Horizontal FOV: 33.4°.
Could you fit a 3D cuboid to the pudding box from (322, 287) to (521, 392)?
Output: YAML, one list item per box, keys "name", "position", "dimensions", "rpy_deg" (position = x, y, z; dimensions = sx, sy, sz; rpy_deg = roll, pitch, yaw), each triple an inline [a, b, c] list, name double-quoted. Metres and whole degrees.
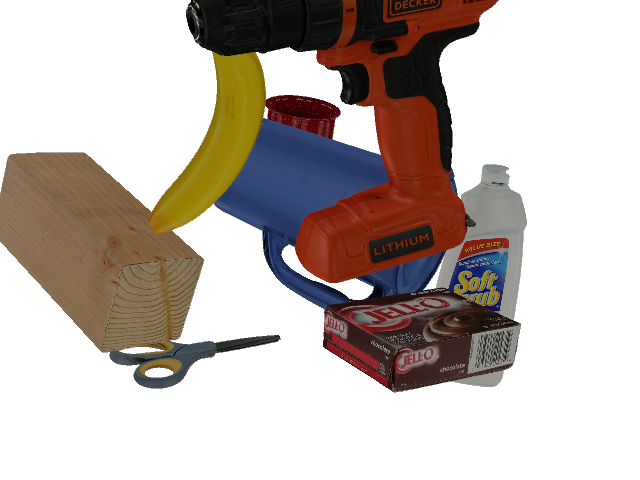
- name: "pudding box"
  position: [0.071, 0.068, 0.765]
  dimensions: [0.113, 0.039, 0.090]
  rpy_deg: [-4, 18, -32]

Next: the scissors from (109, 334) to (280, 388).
- name: "scissors"
  position: [-0.128, 0.130, 1.171]
  dimensions: [0.201, 0.016, 0.096]
  rpy_deg: [1, 26, -19]

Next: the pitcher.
- name: "pitcher"
  position: [0.005, -0.032, 1.083]
  dimensions: [0.243, 0.145, 0.149]
  rpy_deg: [23, 27, 23]

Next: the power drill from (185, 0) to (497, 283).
- name: "power drill"
  position: [0.020, -0.072, 0.603]
  dimensions: [0.184, 0.188, 0.057]
  rpy_deg: [-15, 32, -20]

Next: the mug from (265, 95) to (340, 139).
- name: "mug"
  position: [-0.021, -0.129, 1.315]
  dimensions: [0.093, 0.081, 0.117]
  rpy_deg: [18, 25, 21]

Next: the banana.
- name: "banana"
  position: [-0.084, -0.084, 0.830]
  dimensions: [0.069, 0.198, 0.037]
  rpy_deg: [12, 34, -9]

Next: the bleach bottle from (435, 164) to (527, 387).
- name: "bleach bottle"
  position: [0.177, 0.037, 1.222]
  dimensions: [0.103, 0.251, 0.068]
  rpy_deg: [9, 16, 15]

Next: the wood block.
- name: "wood block"
  position: [-0.211, 0.004, 0.993]
  dimensions: [0.090, 0.091, 0.206]
  rpy_deg: [-6, 34, -45]
